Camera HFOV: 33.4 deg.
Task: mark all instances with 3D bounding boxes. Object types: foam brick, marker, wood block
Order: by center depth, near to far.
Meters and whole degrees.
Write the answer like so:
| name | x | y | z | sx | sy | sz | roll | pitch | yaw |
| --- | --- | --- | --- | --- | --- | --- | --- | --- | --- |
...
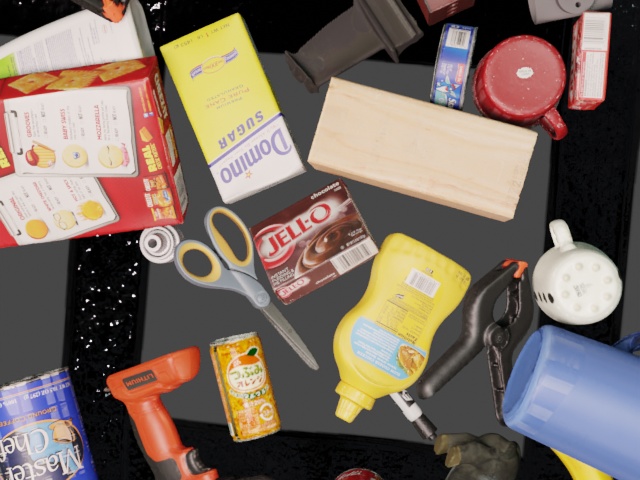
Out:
| name | x | y | z | sx | sy | sz | roll | pitch | yaw |
| --- | --- | --- | --- | --- | --- | --- | --- | --- | --- |
| wood block | 0.102 | -0.089 | 1.071 | 0.206 | 0.091 | 0.090 | 16 | 91 | 5 |
| foam brick | 0.123 | -0.254 | 1.073 | 0.053 | 0.078 | 0.051 | -25 | 89 | 7 |
| marker | 0.081 | 0.159 | 1.112 | 0.020 | 0.020 | 0.121 | -38 | 87 | 5 |

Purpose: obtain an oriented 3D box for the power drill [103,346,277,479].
| name | x | y | z | sx | sy | sz | roll | pitch | yaw |
| --- | --- | --- | --- | --- | --- | --- | --- | --- | --- |
| power drill | -0.134 | 0.208 | 1.089 | 0.185 | 0.057 | 0.187 | -20 | 85 | 30 |

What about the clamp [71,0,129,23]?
| name | x | y | z | sx | sy | sz | roll | pitch | yaw |
| --- | --- | --- | --- | --- | --- | --- | --- | --- | --- |
| clamp | -0.229 | -0.314 | 1.096 | 0.164 | 0.036 | 0.210 | -31 | 63 | 3 |

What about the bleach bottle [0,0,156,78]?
| name | x | y | z | sx | sy | sz | roll | pitch | yaw |
| --- | --- | --- | --- | --- | --- | --- | --- | --- | --- |
| bleach bottle | -0.301 | -0.177 | 1.124 | 0.251 | 0.068 | 0.102 | -15 | 87 | 8 |

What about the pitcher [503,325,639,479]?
| name | x | y | z | sx | sy | sz | roll | pitch | yaw |
| --- | --- | --- | --- | --- | --- | --- | --- | --- | --- |
| pitcher | 0.309 | 0.165 | 1.032 | 0.243 | 0.149 | 0.145 | 23 | 104 | 1 |

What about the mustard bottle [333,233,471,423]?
| name | x | y | z | sx | sy | sz | roll | pitch | yaw |
| --- | --- | --- | --- | --- | --- | --- | --- | --- | --- |
| mustard bottle | 0.069 | 0.096 | 1.077 | 0.096 | 0.058 | 0.191 | 30 | 83 | -9 |

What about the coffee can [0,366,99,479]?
| name | x | y | z | sx | sy | sz | roll | pitch | yaw |
| --- | --- | --- | --- | --- | --- | --- | --- | --- | --- |
| coffee can | -0.293 | 0.213 | 1.107 | 0.103 | 0.102 | 0.140 | -16 | 89 | 5 |

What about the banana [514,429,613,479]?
| name | x | y | z | sx | sy | sz | roll | pitch | yaw |
| --- | --- | --- | --- | --- | --- | --- | --- | --- | --- |
| banana | 0.267 | 0.257 | 1.087 | 0.070 | 0.037 | 0.198 | -26 | 88 | 11 |

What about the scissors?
| name | x | y | z | sx | sy | sz | roll | pitch | yaw |
| --- | --- | --- | --- | --- | --- | --- | --- | --- | --- |
| scissors | -0.082 | 0.063 | 1.113 | 0.096 | 0.016 | 0.202 | -24 | 88 | -23 |

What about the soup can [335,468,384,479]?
| name | x | y | z | sx | sy | sz | roll | pitch | yaw |
| --- | --- | --- | --- | --- | --- | --- | --- | --- | --- |
| soup can | 0.037 | 0.276 | 1.076 | 0.068 | 0.102 | 0.068 | 0 | 91 | 6 |

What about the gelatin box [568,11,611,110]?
| name | x | y | z | sx | sy | sz | roll | pitch | yaw |
| --- | --- | --- | --- | --- | --- | --- | --- | --- | --- |
| gelatin box | 0.267 | -0.177 | 1.062 | 0.030 | 0.073 | 0.089 | 4 | 92 | 6 |

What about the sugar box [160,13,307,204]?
| name | x | y | z | sx | sy | sz | roll | pitch | yaw |
| --- | --- | --- | --- | --- | --- | --- | --- | --- | --- |
| sugar box | -0.089 | -0.135 | 1.111 | 0.093 | 0.048 | 0.176 | -23 | 87 | 5 |

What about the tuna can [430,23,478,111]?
| name | x | y | z | sx | sy | sz | roll | pitch | yaw |
| --- | --- | --- | --- | --- | --- | --- | --- | --- | --- |
| tuna can | 0.134 | -0.173 | 1.069 | 0.034 | 0.086 | 0.086 | 11 | 92 | 7 |

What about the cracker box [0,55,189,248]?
| name | x | y | z | sx | sy | sz | roll | pitch | yaw |
| --- | --- | --- | --- | --- | --- | --- | --- | --- | --- |
| cracker box | -0.254 | -0.088 | 1.087 | 0.214 | 0.072 | 0.164 | -7 | 119 | 6 |

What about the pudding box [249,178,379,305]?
| name | x | y | z | sx | sy | sz | roll | pitch | yaw |
| --- | --- | --- | --- | --- | --- | --- | --- | --- | --- |
| pudding box | -0.007 | 0.001 | 1.087 | 0.113 | 0.039 | 0.090 | -28 | 51 | 3 |

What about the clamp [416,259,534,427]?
| name | x | y | z | sx | sy | sz | roll | pitch | yaw |
| --- | --- | --- | --- | --- | --- | --- | --- | --- | --- |
| clamp | 0.162 | 0.099 | 1.077 | 0.120 | 0.039 | 0.171 | 12 | 88 | -32 |

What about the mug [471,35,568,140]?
| name | x | y | z | sx | sy | sz | roll | pitch | yaw |
| --- | --- | --- | --- | --- | --- | --- | --- | --- | --- |
| mug | 0.207 | -0.148 | 1.064 | 0.093 | 0.081 | 0.117 | -35 | 87 | 5 |
